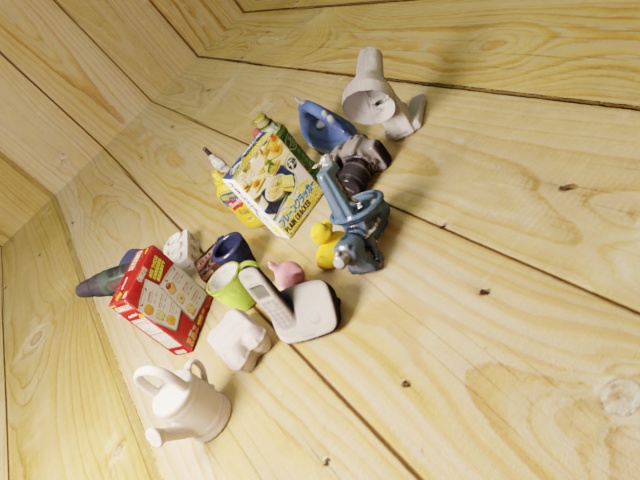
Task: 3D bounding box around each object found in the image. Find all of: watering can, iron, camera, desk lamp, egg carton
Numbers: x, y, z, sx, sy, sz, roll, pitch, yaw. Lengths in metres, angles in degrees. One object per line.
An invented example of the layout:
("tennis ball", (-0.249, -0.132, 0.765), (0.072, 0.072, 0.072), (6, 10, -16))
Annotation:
("watering can", (-0.266, 0.300, 1.073), (0.101, 0.195, 0.172), (-32, 35, 16))
("iron", (0.017, -0.313, 1.530), (0.119, 0.142, 0.257), (-45, 33, -4))
("camera", (0.074, -0.173, 1.350), (0.142, 0.101, 0.137), (-5, 48, 43))
("desk lamp", (0.148, -0.337, 1.356), (0.117, 0.214, 0.203), (-16, 41, 34))
("egg carton", (-0.170, 0.208, 1.194), (0.107, 0.070, 0.149), (-50, 34, -12))

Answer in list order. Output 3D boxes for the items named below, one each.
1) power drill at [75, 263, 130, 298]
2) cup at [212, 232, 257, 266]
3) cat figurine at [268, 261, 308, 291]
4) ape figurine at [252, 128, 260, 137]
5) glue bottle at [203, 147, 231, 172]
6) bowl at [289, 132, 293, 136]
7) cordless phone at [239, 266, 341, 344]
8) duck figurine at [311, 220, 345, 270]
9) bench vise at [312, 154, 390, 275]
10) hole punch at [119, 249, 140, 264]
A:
("power drill", (-0.469, 0.142, 1.449), (0.229, 0.209, 0.075), (-27, 36, 22))
("cup", (-0.207, 0.038, 1.403), (0.092, 0.095, 0.117), (-47, 33, -7))
("cat figurine", (-0.067, 0.076, 1.194), (0.067, 0.118, 0.127), (-48, 34, -9))
("ape figurine", (-0.174, -0.310, 1.768), (0.078, 0.092, 0.075), (-52, 35, -15))
("glue bottle", (-0.286, -0.212, 1.697), (0.037, 0.174, 0.078), (-47, 34, -8))
("bowl", (-0.127, -0.229, 1.643), (0.167, 0.075, 0.167), (-27, 36, 22))
("cordless phone", (-0.057, 0.108, 1.085), (0.147, 0.186, 0.094), (-22, 38, 27))
("duck figurine", (0.011, 0.004, 1.225), (0.077, 0.086, 0.104), (-9, 45, 40))
("bench vise", (0.062, -0.052, 1.114), (0.121, 0.220, 0.207), (-26, 37, 23))
("hole punch", (-0.528, 0.074, 1.696), (0.100, 0.091, 0.108), (-19, 39, 31))
